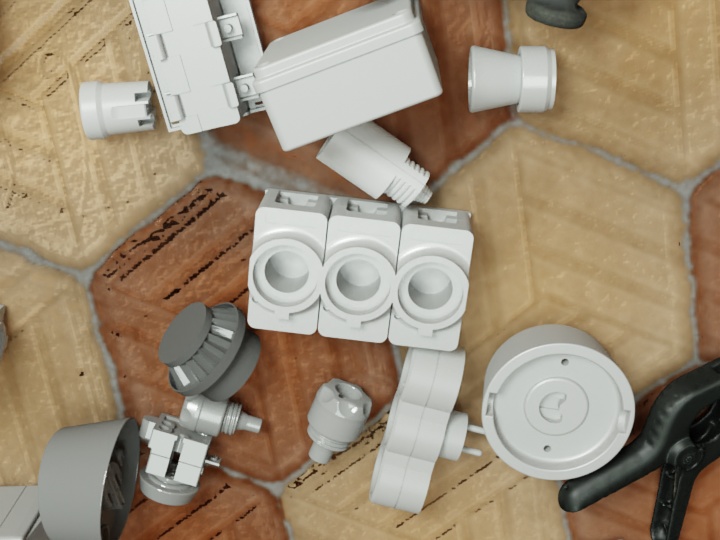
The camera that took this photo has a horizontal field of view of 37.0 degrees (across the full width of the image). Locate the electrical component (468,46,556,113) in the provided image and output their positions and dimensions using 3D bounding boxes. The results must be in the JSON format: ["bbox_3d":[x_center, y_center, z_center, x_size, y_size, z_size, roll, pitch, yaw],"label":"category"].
[{"bbox_3d":[0.102,-0.128,0.723,0.055,0.045,0.045,1,109,2],"label":"electrical component"}]

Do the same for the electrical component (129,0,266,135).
[{"bbox_3d":[-0.110,-0.156,0.715,0.079,0.063,0.121,-12,108,7],"label":"electrical component"}]

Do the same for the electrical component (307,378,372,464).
[{"bbox_3d":[-0.020,0.117,0.817,0.043,0.043,0.062,22,110,-5],"label":"electrical component"}]

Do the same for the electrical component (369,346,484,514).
[{"bbox_3d":[0.059,0.121,0.809,0.074,0.052,0.138,14,110,-2],"label":"electrical component"}]

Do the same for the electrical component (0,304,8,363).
[{"bbox_3d":[-0.296,0.058,0.785,0.056,0.089,0.050,14,110,-2],"label":"electrical component"}]

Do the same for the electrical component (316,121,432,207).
[{"bbox_3d":[0.015,-0.073,0.748,0.081,0.043,0.043,34,108,-8],"label":"electrical component"}]

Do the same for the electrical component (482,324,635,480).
[{"bbox_3d":[0.142,0.092,0.789,0.108,0.060,0.108,1,109,2],"label":"electrical component"}]

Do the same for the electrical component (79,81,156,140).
[{"bbox_3d":[-0.168,-0.112,0.747,0.046,0.040,0.040,-5,109,-2],"label":"electrical component"}]

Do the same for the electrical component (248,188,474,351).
[{"bbox_3d":[0.000,0.000,0.764,0.150,0.061,0.089,7,110,1],"label":"electrical component"}]

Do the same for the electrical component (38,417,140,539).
[{"bbox_3d":[-0.199,0.162,0.814,0.064,0.099,0.099,-4,109,11],"label":"electrical component"}]

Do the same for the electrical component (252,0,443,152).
[{"bbox_3d":[-0.006,-0.130,0.695,0.109,0.108,0.056,-19,110,9],"label":"electrical component"}]

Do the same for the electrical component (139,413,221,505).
[{"bbox_3d":[-0.143,0.148,0.833,0.066,0.048,0.055,17,102,-3],"label":"electrical component"}]

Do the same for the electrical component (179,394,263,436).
[{"bbox_3d":[-0.106,0.111,0.824,0.061,0.035,0.035,17,109,-6],"label":"electrical component"}]

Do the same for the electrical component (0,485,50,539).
[{"bbox_3d":[-0.270,0.217,0.836,0.061,0.096,0.061,-3,109,3],"label":"electrical component"}]
